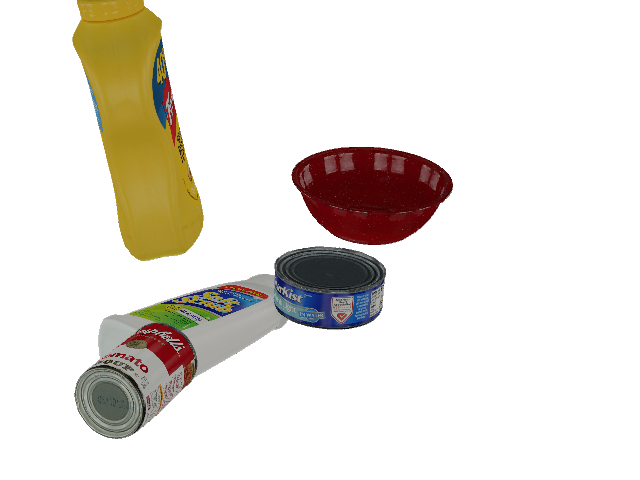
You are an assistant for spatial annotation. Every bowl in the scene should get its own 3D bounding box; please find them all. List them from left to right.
[{"bbox_3d":[0.050,-0.040,1.078,0.162,0.055,0.162,3,27,-2],"label":"bowl"}]

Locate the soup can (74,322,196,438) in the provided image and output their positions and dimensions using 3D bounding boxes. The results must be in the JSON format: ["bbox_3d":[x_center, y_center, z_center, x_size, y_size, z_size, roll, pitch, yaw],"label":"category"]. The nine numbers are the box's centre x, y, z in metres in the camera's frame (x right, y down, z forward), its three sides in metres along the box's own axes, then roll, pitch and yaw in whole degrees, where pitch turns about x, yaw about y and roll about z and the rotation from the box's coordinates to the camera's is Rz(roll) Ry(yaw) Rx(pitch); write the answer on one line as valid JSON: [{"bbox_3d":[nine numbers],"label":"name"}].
[{"bbox_3d":[-0.160,0.121,0.929,0.069,0.068,0.102,0,17,20],"label":"soup can"}]

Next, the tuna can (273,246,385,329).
[{"bbox_3d":[0.006,0.036,0.820,0.086,0.034,0.086,3,21,-1],"label":"tuna can"}]

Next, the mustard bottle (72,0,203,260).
[{"bbox_3d":[-0.123,-0.090,0.703,0.058,0.191,0.096,-9,28,0],"label":"mustard bottle"}]

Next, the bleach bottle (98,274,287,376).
[{"bbox_3d":[-0.114,0.085,1.152,0.103,0.068,0.250,18,25,31],"label":"bleach bottle"}]
